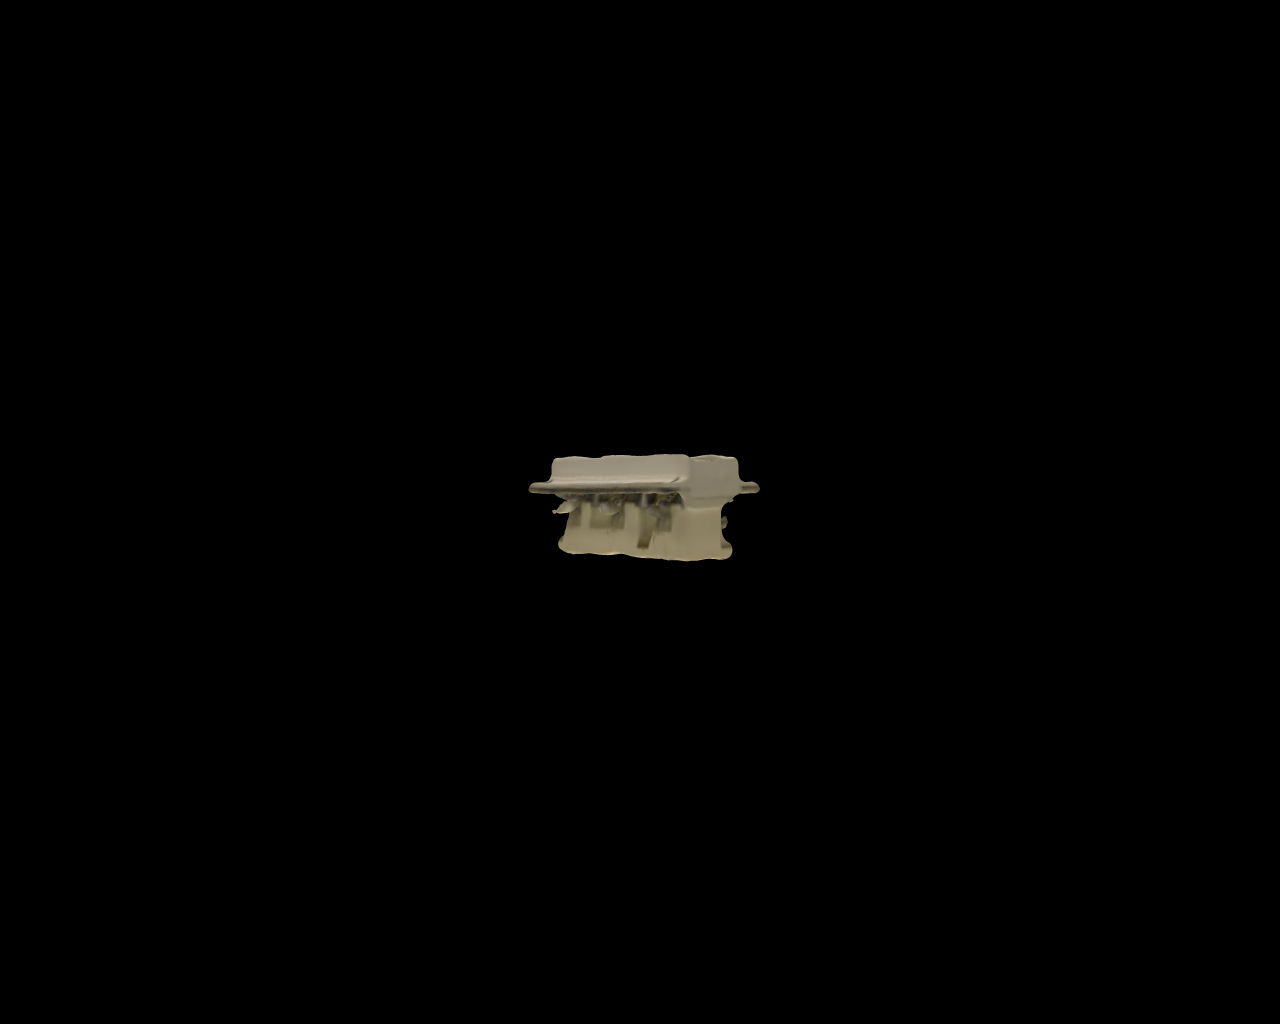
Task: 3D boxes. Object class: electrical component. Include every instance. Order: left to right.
[{"bbox_3d":[0.001,-0.003,0.650,0.079,0.063,0.121,-2,3,-43],"label":"electrical component"}]
